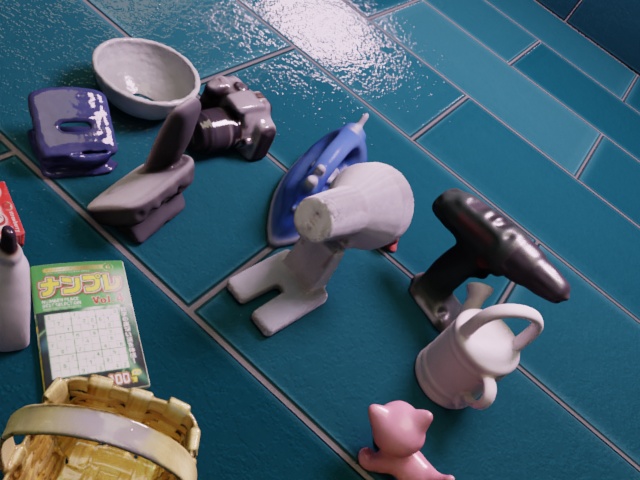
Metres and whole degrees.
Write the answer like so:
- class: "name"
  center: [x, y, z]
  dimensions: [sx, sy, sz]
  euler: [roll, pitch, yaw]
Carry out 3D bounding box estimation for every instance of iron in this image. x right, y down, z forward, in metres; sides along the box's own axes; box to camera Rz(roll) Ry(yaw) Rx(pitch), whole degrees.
- class: "iron"
  center: [0.005, -0.102, 0.908]
  dimensions: [0.118, 0.141, 0.259]
  euler: [34, 44, 2]

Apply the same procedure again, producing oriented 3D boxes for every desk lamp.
- class: "desk lamp"
  center: [0.007, 0.003, 0.764]
  dimensions: [0.117, 0.213, 0.204]
  euler: [47, 46, 15]

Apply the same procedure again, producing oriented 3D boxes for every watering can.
- class: "watering can"
  center: [0.216, 0.137, 0.775]
  dimensions: [0.101, 0.194, 0.172]
  euler: [1, 52, -28]

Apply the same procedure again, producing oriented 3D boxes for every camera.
- class: "camera"
  center: [-0.158, -0.202, 0.935]
  dimensions: [0.137, 0.100, 0.143]
  euler: [-23, 66, -41]

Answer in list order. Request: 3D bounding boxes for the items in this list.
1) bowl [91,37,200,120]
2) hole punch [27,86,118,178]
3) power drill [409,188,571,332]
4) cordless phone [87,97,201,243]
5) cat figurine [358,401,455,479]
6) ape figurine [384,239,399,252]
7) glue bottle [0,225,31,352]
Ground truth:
- class: "bowl"
  center: [-0.282, -0.248, 0.924]
  dimensions: [0.168, 0.074, 0.167]
  euler: [16, 46, -17]
- class: "hole punch"
  center: [-0.339, -0.149, 0.794]
  dimensions: [0.109, 0.091, 0.101]
  euler: [-12, 59, -36]
- class: "power drill"
  center: [0.231, 0.046, 0.854]
  dimensions: [0.076, 0.208, 0.229]
  euler: [-17, 62, -38]
- class: "cordless phone"
  center: [-0.221, -0.100, 0.748]
  dimensions: [0.094, 0.185, 0.148]
  euler: [32, 44, 0]
- class: "cat figurine"
  center: [0.102, 0.245, 0.672]
  dimensions: [0.067, 0.117, 0.127]
  euler: [-28, 69, -42]
- class: "ape figurine"
  center: [0.120, -0.037, 0.950]
  dimensions: [0.076, 0.092, 0.078]
  euler: [39, 44, 7]
- class: "glue bottle"
  center: [-0.315, 0.042, 0.579]
  dimensions: [0.037, 0.173, 0.078]
  euler: [-5, 55, -32]
